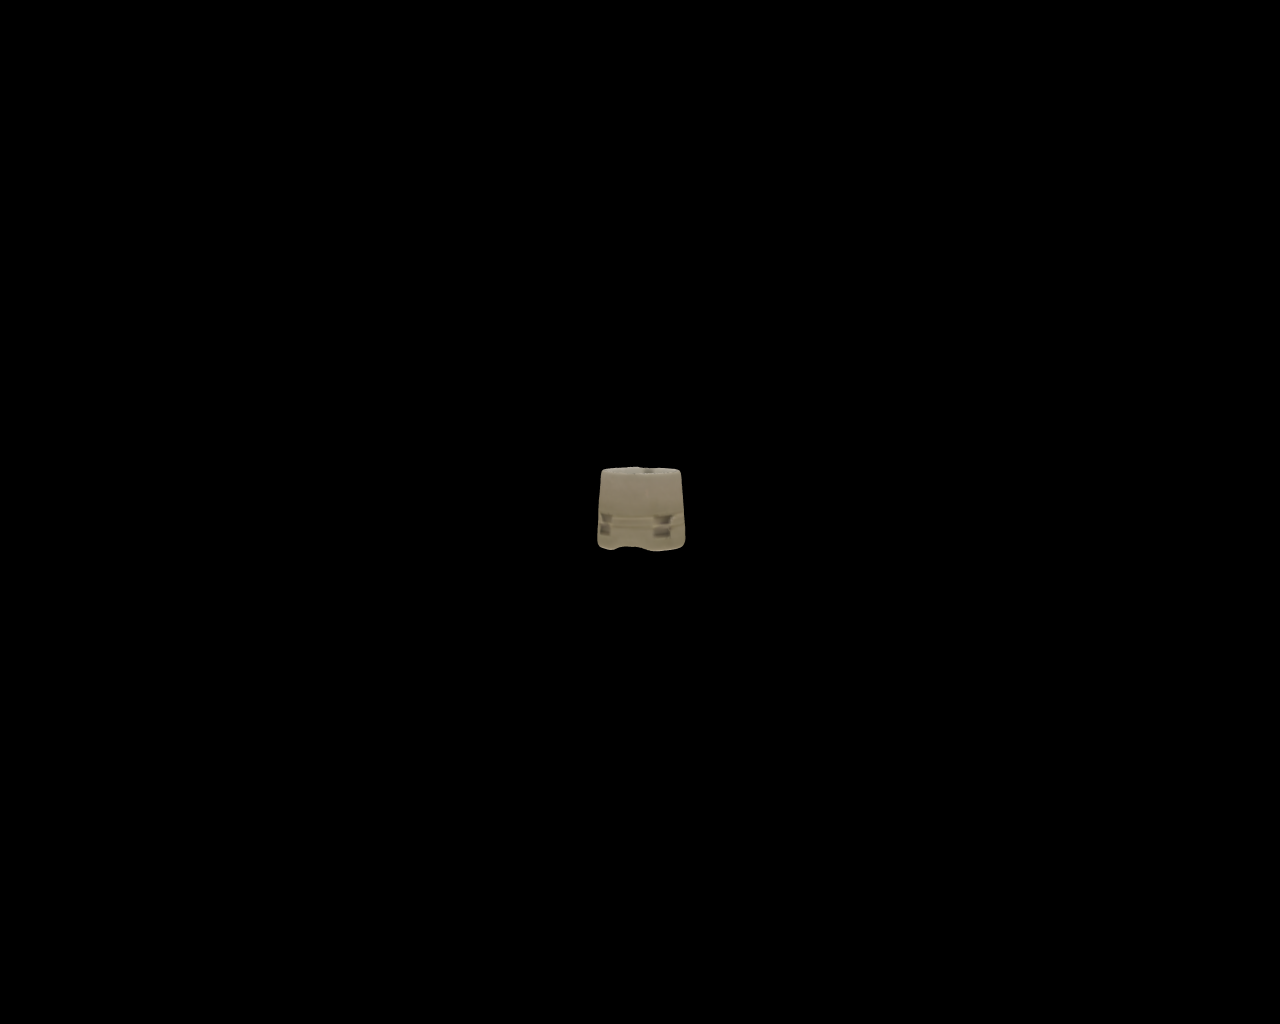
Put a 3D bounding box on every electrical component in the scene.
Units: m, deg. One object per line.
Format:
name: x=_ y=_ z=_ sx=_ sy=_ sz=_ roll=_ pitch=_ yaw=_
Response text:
electrical component: x=0.001 y=-0.003 z=0.650 sx=0.055 sy=0.047 sz=0.055 roll=0 pitch=7 yaw=0
